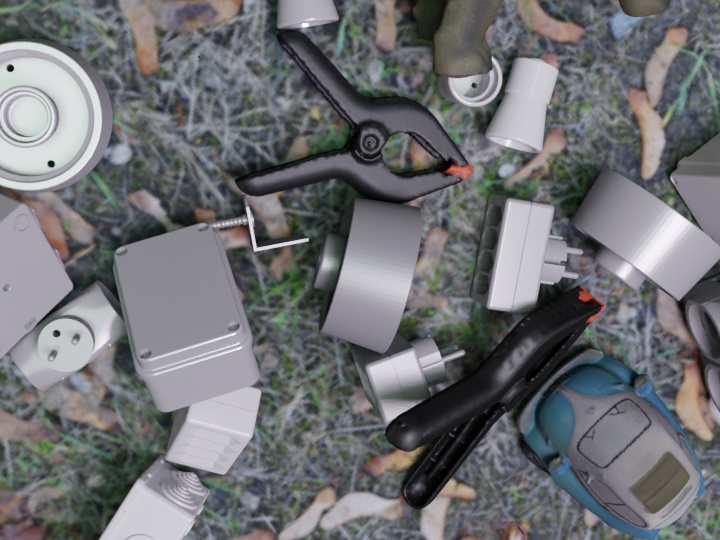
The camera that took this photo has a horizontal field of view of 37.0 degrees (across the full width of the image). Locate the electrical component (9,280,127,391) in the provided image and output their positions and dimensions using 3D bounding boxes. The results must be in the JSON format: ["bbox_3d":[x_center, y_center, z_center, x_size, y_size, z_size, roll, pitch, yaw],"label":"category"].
[{"bbox_3d":[-0.203,0.049,0.748,0.077,0.079,0.043,-36,101,-4],"label":"electrical component"}]

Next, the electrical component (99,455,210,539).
[{"bbox_3d":[-0.153,0.189,0.769,0.048,0.099,0.099,33,91,-1],"label":"electrical component"}]

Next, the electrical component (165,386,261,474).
[{"bbox_3d":[-0.104,0.096,0.781,0.047,0.083,0.075,17,57,-12],"label":"electrical component"}]

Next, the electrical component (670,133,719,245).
[{"bbox_3d":[0.295,-0.059,0.806,0.057,0.113,0.078,-38,103,-6],"label":"electrical component"}]

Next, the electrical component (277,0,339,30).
[{"bbox_3d":[-0.041,-0.201,0.758,0.045,0.045,0.055,-10,99,-9],"label":"electrical component"}]

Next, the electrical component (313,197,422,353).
[{"bbox_3d":[0.000,0.000,0.766,0.060,0.108,0.108,14,96,-6],"label":"electrical component"}]

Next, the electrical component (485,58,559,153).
[{"bbox_3d":[0.123,-0.125,0.802,0.044,0.044,0.065,17,90,-12],"label":"electrical component"}]

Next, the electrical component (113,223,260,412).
[{"bbox_3d":[-0.120,0.030,0.738,0.078,0.113,0.057,-17,140,-7],"label":"electrical component"}]

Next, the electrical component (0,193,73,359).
[{"bbox_3d":[-0.248,0.005,0.713,0.099,0.048,0.099,-49,143,-28],"label":"electrical component"}]

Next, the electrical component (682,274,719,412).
[{"bbox_3d":[0.311,0.069,0.790,0.060,0.186,0.105,-22,102,-7],"label":"electrical component"}]

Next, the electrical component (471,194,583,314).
[{"bbox_3d":[0.133,-0.010,0.817,0.076,0.047,0.083,8,96,-12],"label":"electrical component"}]

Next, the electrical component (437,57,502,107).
[{"bbox_3d":[0.078,-0.140,0.788,0.040,0.046,0.040,-2,99,-10],"label":"electrical component"}]

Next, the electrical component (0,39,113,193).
[{"bbox_3d":[-0.225,-0.104,0.730,0.108,0.060,0.108,-2,99,-10],"label":"electrical component"}]

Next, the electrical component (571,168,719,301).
[{"bbox_3d":[0.207,-0.020,0.801,0.108,0.108,0.060,35,97,-13],"label":"electrical component"}]

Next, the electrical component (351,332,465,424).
[{"bbox_3d":[0.040,0.072,0.803,0.077,0.066,0.047,-20,101,-7],"label":"electrical component"}]
